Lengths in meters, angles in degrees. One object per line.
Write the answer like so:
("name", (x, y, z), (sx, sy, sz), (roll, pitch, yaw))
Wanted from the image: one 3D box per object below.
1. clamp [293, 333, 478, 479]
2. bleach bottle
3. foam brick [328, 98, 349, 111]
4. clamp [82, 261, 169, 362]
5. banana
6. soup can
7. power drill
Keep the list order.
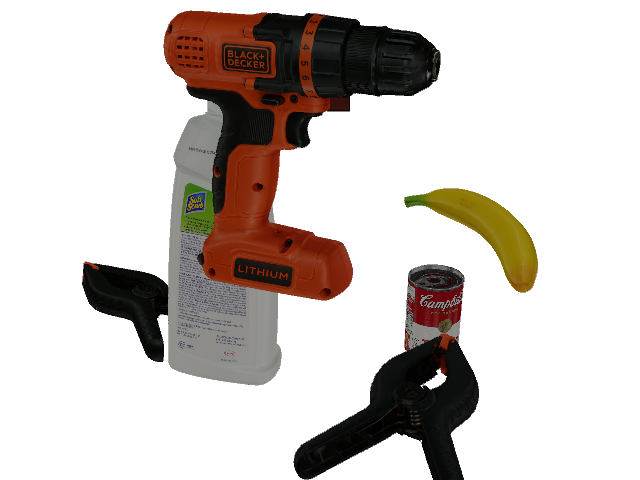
("clamp", (0.073, 0.128, 0.757), (0.120, 0.039, 0.171), (20, 41, 27))
("bleach bottle", (-0.077, -0.005, 0.905), (0.102, 0.251, 0.068), (8, 22, 8))
("foam brick", (-0.012, -0.164, 1.134), (0.078, 0.051, 0.053), (-2, 12, -19))
("clamp", (-0.193, 0.072, 1.170), (0.210, 0.036, 0.164), (19, 21, 25))
("banana", (0.167, -0.008, 1.078), (0.069, 0.037, 0.198), (-34, 39, -14))
("soup can", (0.138, 0.089, 1.302), (0.068, 0.102, 0.068), (1, 24, -1))
("power drill", (-0.014, -0.058, 0.710), (0.185, 0.188, 0.057), (10, 23, 21))
